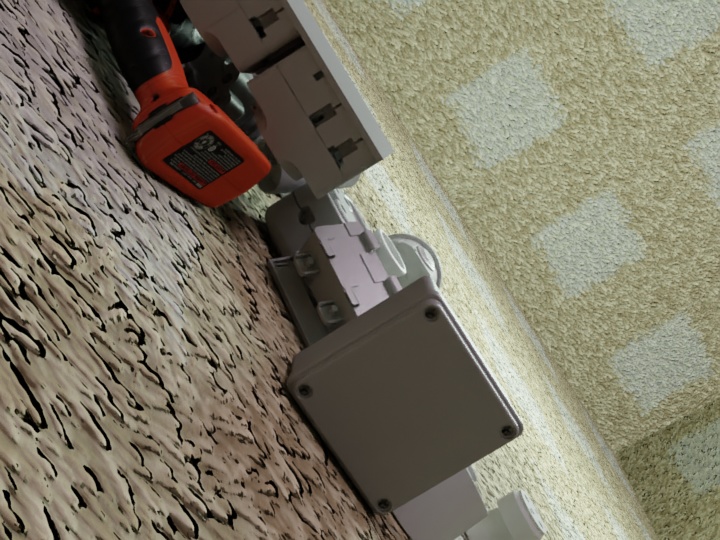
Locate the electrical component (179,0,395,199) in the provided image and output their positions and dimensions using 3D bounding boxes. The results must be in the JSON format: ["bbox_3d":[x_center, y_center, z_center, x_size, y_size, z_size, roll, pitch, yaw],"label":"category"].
[{"bbox_3d":[-0.053,-0.143,0.744,0.186,0.060,0.105,58,10,-5],"label":"electrical component"}]

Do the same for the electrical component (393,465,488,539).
[{"bbox_3d":[0.046,0.146,0.761,0.099,0.064,0.099,61,-4,8],"label":"electrical component"}]

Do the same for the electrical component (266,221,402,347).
[{"bbox_3d":[-0.003,0.031,0.757,0.079,0.063,0.121,-10,62,-35],"label":"electrical component"}]

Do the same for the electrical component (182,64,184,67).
[{"bbox_3d":[-0.126,-0.179,0.882,0.063,0.042,0.081,58,9,6],"label":"electrical component"}]

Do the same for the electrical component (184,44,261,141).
[{"bbox_3d":[-0.101,-0.131,0.819,0.057,0.058,0.078,42,19,-50],"label":"electrical component"}]

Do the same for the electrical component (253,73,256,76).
[{"bbox_3d":[-0.095,-0.188,1.008,0.061,0.062,0.096,60,10,8],"label":"electrical component"}]

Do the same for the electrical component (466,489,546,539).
[{"bbox_3d":[0.119,0.211,0.885,0.045,0.055,0.045,56,10,-15],"label":"electrical component"}]

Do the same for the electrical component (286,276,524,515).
[{"bbox_3d":[0.028,0.078,0.672,0.108,0.109,0.056,57,7,-13],"label":"electrical component"}]

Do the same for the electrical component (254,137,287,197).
[{"bbox_3d":[-0.067,-0.109,0.910,0.061,0.061,0.096,62,10,16],"label":"electrical component"}]

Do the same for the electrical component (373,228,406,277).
[{"bbox_3d":[0.000,0.000,0.900,0.044,0.065,0.044,57,10,-16],"label":"electrical component"}]

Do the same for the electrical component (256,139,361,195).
[{"bbox_3d":[-0.039,-0.100,0.842,0.043,0.077,0.079,30,-60,48],"label":"electrical component"}]

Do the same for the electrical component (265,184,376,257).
[{"bbox_3d":[-0.033,-0.029,0.841,0.053,0.059,0.095,61,10,15],"label":"electrical component"}]

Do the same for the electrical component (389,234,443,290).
[{"bbox_3d":[0.036,0.006,1.027,0.080,0.080,0.051,59,15,2],"label":"electrical component"}]
